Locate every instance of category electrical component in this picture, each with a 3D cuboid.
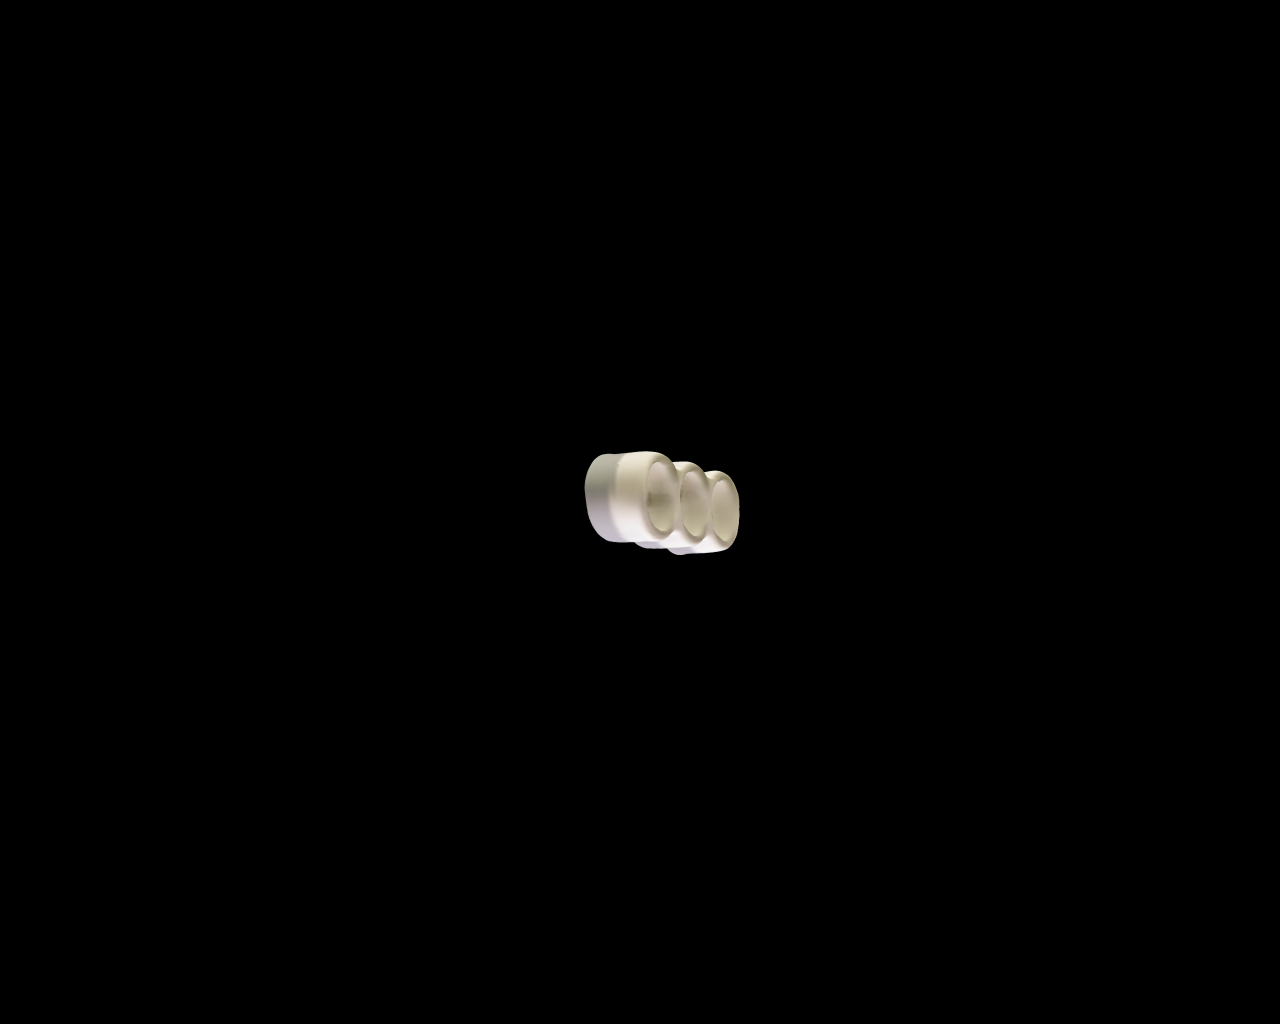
[{"bbox_3d":[0.001,-0.003,0.650,0.074,0.052,0.138,-4,-8,28],"label":"electrical component"}]
